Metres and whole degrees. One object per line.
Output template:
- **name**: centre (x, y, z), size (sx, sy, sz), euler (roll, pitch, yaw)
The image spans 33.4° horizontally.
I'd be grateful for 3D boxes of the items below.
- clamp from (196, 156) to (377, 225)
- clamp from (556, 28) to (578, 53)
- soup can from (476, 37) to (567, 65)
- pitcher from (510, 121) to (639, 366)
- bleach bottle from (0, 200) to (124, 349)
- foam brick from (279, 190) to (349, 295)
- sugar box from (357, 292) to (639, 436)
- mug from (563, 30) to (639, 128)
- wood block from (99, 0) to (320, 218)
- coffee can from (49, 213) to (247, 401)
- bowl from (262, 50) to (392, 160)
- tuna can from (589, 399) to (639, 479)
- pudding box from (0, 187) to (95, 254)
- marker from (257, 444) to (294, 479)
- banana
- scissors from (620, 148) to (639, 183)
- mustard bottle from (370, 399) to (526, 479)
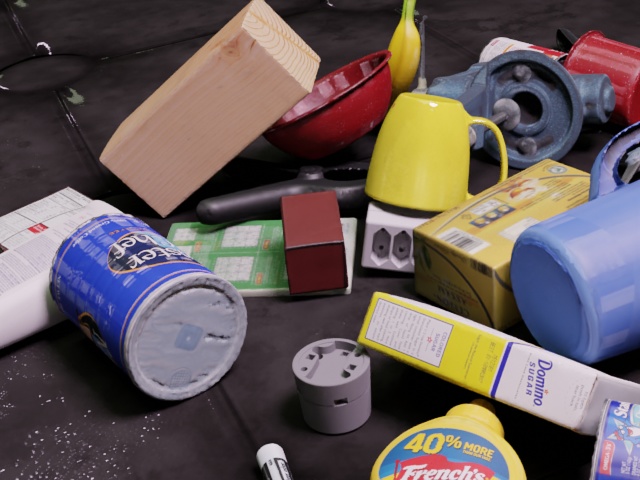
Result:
- **clamp**: centre (-0.015, -0.049, 1.039), size (0.210, 0.036, 0.164), euler (2, 22, 11)
- **clamp**: centre (0.309, -0.211, 1.256), size (0.172, 0.039, 0.120), euler (25, 48, 36)
- **soup can**: centre (0.233, -0.185, 1.196), size (0.068, 0.068, 0.102), euler (-27, 35, -30)
- **pitcher**: centre (0.265, -0.003, 0.803), size (0.242, 0.145, 0.149), euler (-19, 28, -18)
- **bleach bottle**: centre (-0.272, 0.051, 0.908), size (0.250, 0.068, 0.103), euler (-28, 31, -27)
- **foam brick**: centre (-0.006, 0.001, 0.920), size (0.051, 0.053, 0.078), euler (-7, 36, -1)
- **sugar box**: centre (0.123, 0.087, 0.736), size (0.176, 0.048, 0.093), euler (22, 2, 38)
- **mug**: centre (0.319, -0.165, 1.137), size (0.082, 0.093, 0.117), euler (28, 8, 38)
- **wood block**: centre (-0.108, -0.128, 1.043), size (0.206, 0.090, 0.090), euler (-38, 19, 26)
- **coffee can**: centre (-0.137, 0.049, 0.839), size (0.102, 0.103, 0.140), euler (-25, 34, -28)
- **bowl**: centre (0.013, -0.127, 1.074), size (0.162, 0.055, 0.162), euler (-29, 15, 8)
- **tuna can**: centre (0.181, 0.139, 0.634), size (0.034, 0.086, 0.086), euler (7, 33, 21)
- **pudding box**: centre (-0.260, -0.005, 1.023), size (0.113, 0.039, 0.090), euler (-28, 35, -35)
- **marker**: centre (-0.018, 0.175, 0.681), size (0.020, 0.020, 0.121), euler (-13, 30, -11)
- **banana**: centre (0.075, -0.172, 1.145), size (0.037, 0.198, 0.069), euler (16, 62, -7)
- **scissors**: centre (0.288, -0.072, 1.010), size (0.201, 0.016, 0.096), euler (-41, 9, -33)
- **mustard bottle**: centre (0.074, 0.161, 0.646), size (0.096, 0.058, 0.191), euler (4, 31, 24)
